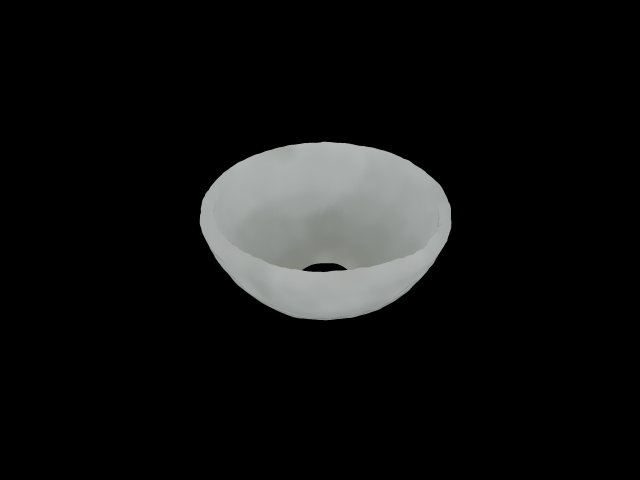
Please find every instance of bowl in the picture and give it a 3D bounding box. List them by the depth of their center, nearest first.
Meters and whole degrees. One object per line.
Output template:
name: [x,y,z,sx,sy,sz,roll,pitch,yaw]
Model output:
bowl: [0.004,0.001,0.400,0.167,0.075,0.167,0,37,0]
